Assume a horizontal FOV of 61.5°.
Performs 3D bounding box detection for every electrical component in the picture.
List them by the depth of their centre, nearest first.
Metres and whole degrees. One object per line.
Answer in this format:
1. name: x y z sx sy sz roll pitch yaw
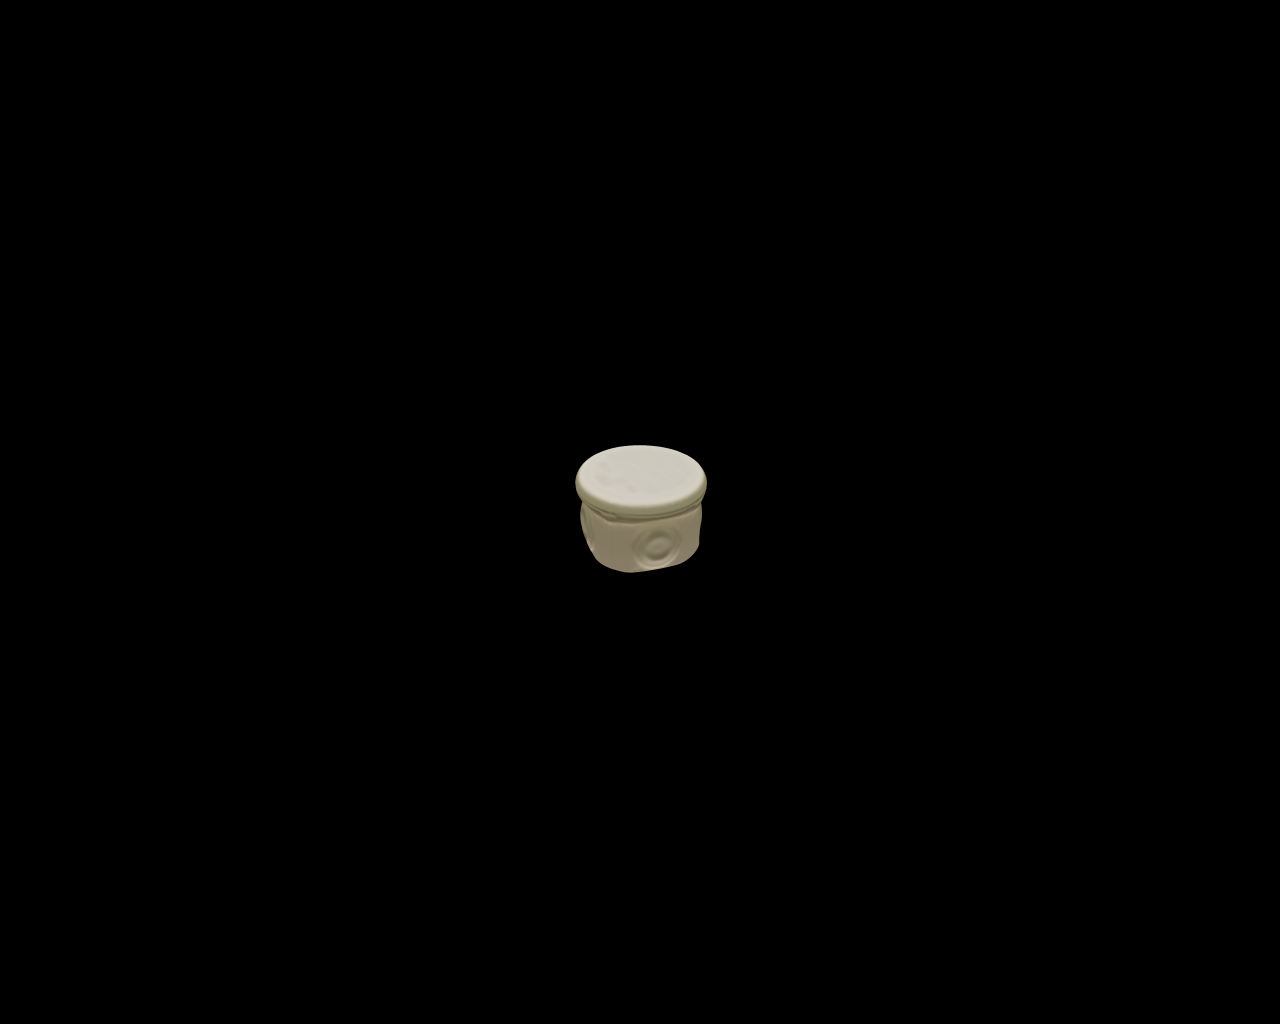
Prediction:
1. electrical component: 0.001 -0.003 0.650 0.080 0.050 0.080 0 31 0
